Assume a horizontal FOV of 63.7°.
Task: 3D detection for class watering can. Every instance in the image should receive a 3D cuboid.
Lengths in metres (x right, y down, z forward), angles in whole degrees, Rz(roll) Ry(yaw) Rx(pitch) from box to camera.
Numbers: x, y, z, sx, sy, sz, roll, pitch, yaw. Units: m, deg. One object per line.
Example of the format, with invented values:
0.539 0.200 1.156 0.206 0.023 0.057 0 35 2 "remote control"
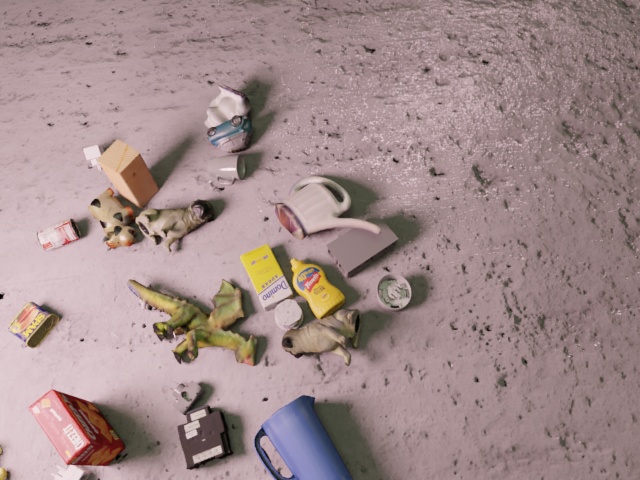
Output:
0.005 -0.077 1.535 0.226 0.101 0.353 -32 49 -16 "watering can"

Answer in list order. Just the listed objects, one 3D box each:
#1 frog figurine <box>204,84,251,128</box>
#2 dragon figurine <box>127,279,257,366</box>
-0.316 -0.438 1.762 0.137 0.123 0.158 26 102 4 "frog figurine"
-0.328 0.200 1.431 0.246 0.119 0.415 -31 67 -33 "dragon figurine"
